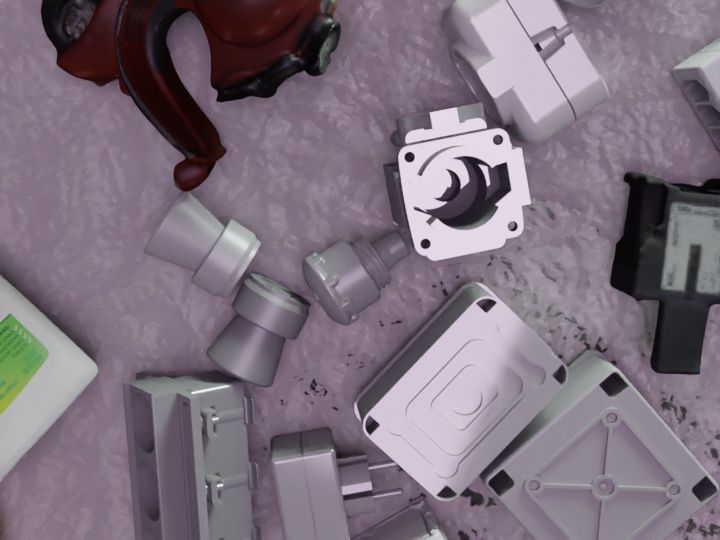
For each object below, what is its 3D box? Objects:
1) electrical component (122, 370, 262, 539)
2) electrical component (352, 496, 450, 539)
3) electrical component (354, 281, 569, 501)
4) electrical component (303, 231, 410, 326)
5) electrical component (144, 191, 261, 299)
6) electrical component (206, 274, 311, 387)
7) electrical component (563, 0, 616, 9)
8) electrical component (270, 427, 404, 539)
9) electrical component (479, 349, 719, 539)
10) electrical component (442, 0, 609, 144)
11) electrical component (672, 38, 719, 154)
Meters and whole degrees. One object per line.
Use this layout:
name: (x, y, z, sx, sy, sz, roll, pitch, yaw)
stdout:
electrical component: (-0.099, 0.125, 0.641, 0.063, 0.079, 0.121, -8, 100, -33)
electrical component: (0.017, 0.197, 0.665, 0.096, 0.061, 0.061, -30, 99, 0)
electrical component: (0.060, 0.071, 0.652, 0.078, 0.057, 0.113, 43, 93, -9)
electrical component: (0.000, 0.000, 0.645, 0.062, 0.048, 0.048, -33, 99, -6)
electrical component: (-0.093, -0.015, 0.634, 0.055, 0.045, 0.045, 33, 94, -9)
electrical component: (-0.060, 0.036, 0.644, 0.045, 0.045, 0.055, 28, 95, -8)
electrical component: (0.138, -0.201, 0.602, 0.064, 0.099, 0.099, -19, 99, -8)
electrical component: (-0.012, 0.134, 0.661, 0.077, 0.047, 0.065, -10, 99, -3)
electrical component: (0.144, 0.126, 0.667, 0.109, 0.056, 0.108, -42, 99, 2)
electrical component: (0.092, -0.124, 0.629, 0.059, 0.053, 0.095, -34, 99, 1)
electrical component: (0.247, -0.107, 0.647, 0.076, 0.047, 0.083, -34, 100, 1)
